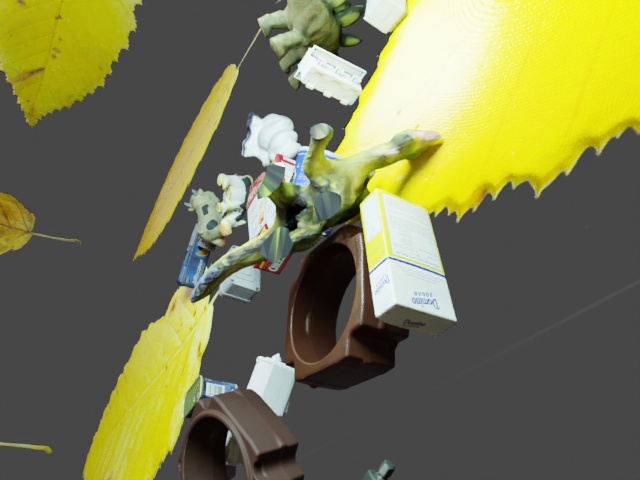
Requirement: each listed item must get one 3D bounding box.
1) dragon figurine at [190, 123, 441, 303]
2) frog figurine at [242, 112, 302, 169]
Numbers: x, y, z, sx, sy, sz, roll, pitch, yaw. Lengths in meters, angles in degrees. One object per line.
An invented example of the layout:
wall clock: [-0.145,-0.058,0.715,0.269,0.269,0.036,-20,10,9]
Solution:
dragon figurine: [0.002,-0.039,0.774,0.406,0.124,0.242,-40,-20,21]
frog figurine: [-0.100,-0.238,1.257,0.160,0.139,0.121,16,-15,29]
